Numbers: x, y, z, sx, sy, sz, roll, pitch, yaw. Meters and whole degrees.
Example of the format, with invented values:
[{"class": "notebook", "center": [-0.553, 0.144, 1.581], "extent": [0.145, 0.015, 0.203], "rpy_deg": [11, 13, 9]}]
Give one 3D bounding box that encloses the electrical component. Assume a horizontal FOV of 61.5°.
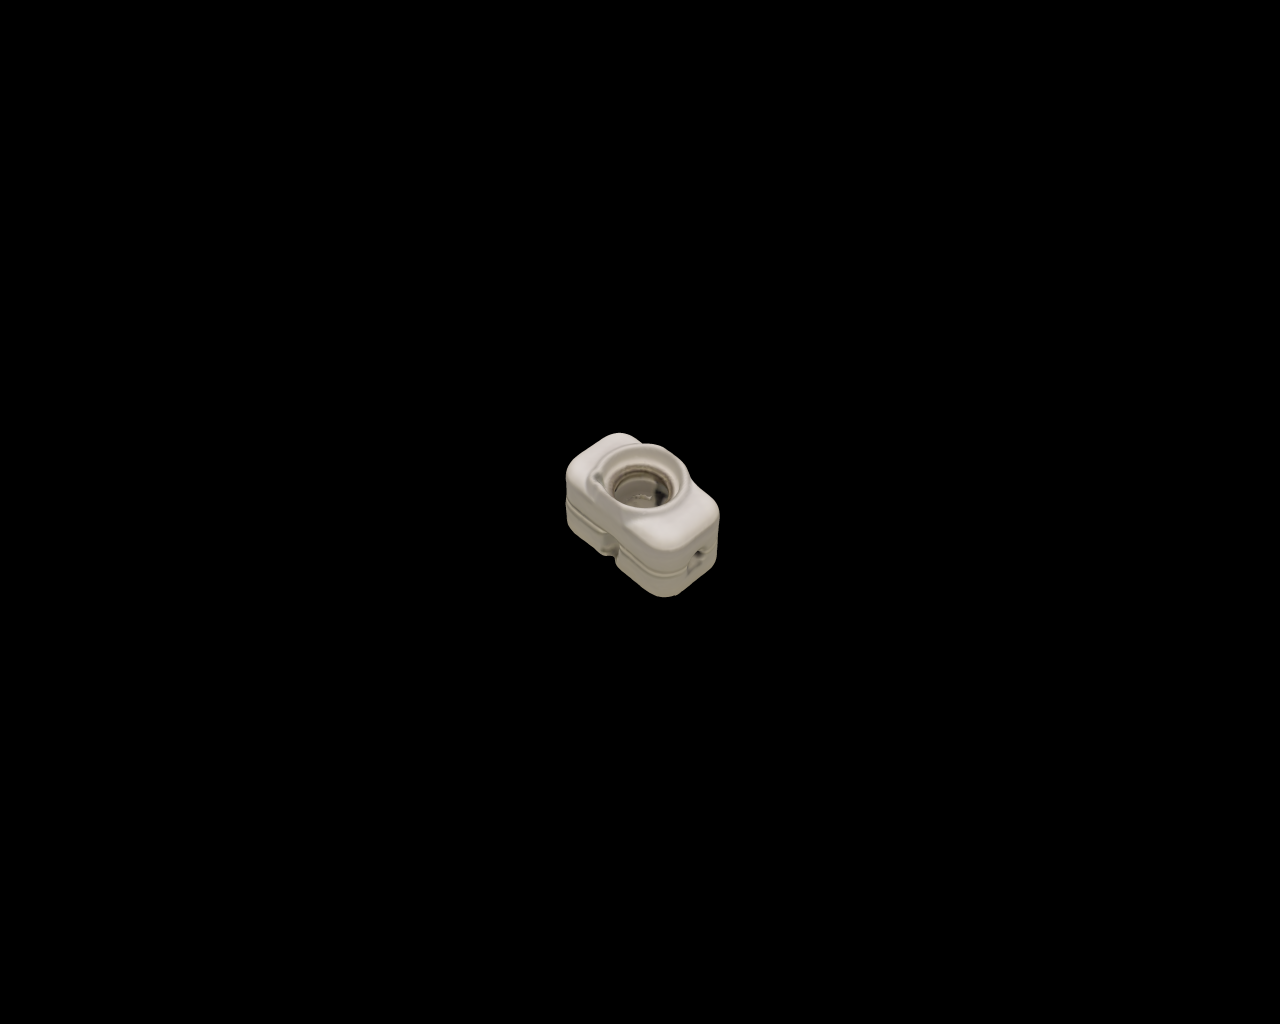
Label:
[{"class": "electrical component", "center": [0.001, -0.003, 0.650], "extent": [0.054, 0.059, 0.095], "rpy_deg": [-36, 58, -27]}]
